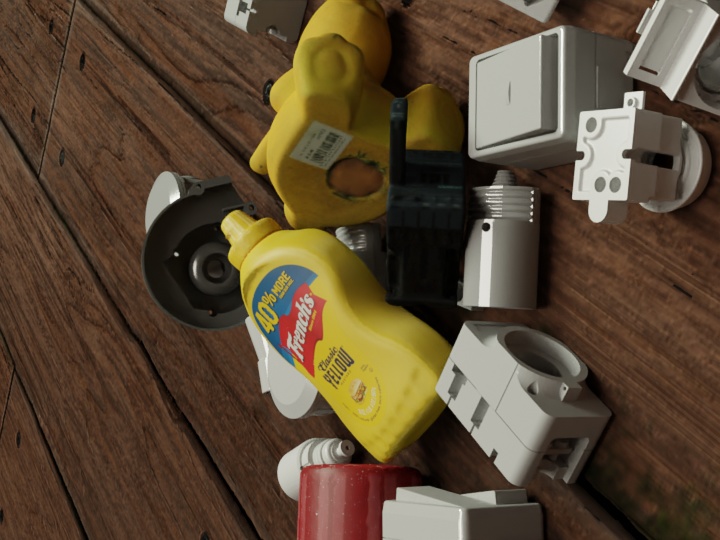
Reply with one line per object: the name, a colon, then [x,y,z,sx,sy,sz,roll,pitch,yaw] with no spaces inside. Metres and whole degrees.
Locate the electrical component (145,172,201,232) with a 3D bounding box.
electrical component: [-0.168,-0.051,1.020,0.080,0.051,0.080,-11,77,56]

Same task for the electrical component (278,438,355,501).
electrical component: [-0.029,0.143,0.792,0.078,0.040,0.040,-40,54,48]

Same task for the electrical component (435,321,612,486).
electrical component: [0.092,0.070,0.605,0.089,0.050,0.055,50,127,47]

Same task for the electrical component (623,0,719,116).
electrical component: [0.164,-0.102,0.499,0.063,0.081,0.042,-97,27,-59]

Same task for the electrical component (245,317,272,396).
electrical component: [-0.065,0.067,0.857,0.044,0.044,0.065,-28,68,52]

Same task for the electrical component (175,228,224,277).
electrical component: [-0.131,-0.009,0.952,0.047,0.066,0.076,11,124,57]

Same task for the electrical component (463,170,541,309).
electrical component: [0.084,-0.018,0.634,0.043,0.043,0.081,-1,85,57]

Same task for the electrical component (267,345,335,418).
electrical component: [-0.032,0.069,0.795,0.080,0.051,0.080,-10,77,56]

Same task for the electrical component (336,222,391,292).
electrical component: [0.000,0.000,0.762,0.043,0.043,0.081,-18,72,55]

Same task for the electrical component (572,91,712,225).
electrical component: [0.142,-0.054,0.539,0.048,0.055,0.066,7,92,57]

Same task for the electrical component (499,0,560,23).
electrical component: [0.087,-0.193,0.633,0.047,0.083,0.075,-63,1,31]

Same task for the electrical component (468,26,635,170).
electrical component: [0.099,-0.094,0.604,0.096,0.061,0.061,-6,81,57]

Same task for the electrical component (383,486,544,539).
electrical component: [0.063,0.158,0.627,0.096,0.062,0.061,-12,75,56]

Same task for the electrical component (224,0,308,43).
electrical component: [-0.075,-0.244,0.901,0.056,0.050,0.089,39,118,52]
